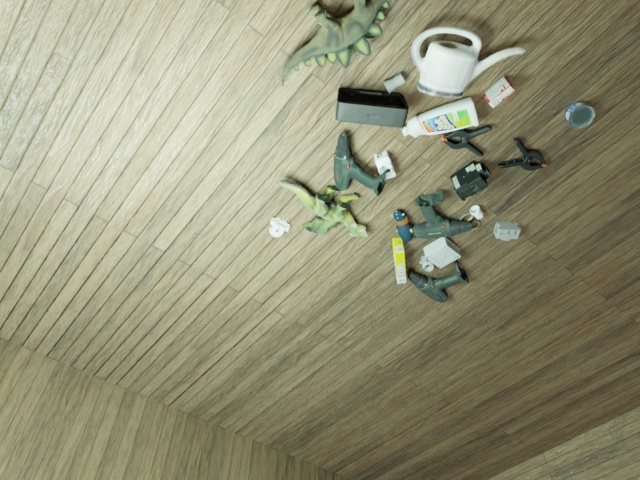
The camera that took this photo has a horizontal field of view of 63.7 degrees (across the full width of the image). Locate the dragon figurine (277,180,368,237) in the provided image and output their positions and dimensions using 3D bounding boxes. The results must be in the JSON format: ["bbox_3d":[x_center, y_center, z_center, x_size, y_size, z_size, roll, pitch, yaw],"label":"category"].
[{"bbox_3d":[0.006,-0.099,1.976,0.409,0.125,0.237,17,-45,-11],"label":"dragon figurine"}]

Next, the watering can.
[{"bbox_3d":[0.446,-0.544,1.612,0.347,0.219,0.106,9,39,-6],"label":"watering can"}]
